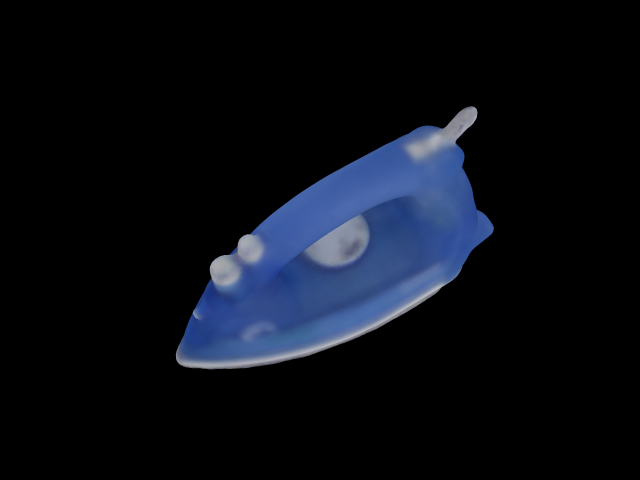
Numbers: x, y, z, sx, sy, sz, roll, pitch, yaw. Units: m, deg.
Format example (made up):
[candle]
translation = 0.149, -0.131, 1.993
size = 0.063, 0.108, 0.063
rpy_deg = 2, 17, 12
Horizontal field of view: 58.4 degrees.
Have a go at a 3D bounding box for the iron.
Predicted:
[iron]
translation = 0.004, 0.001, 0.400
size = 0.258, 0.141, 0.118
rpy_deg = -30, 67, -14
